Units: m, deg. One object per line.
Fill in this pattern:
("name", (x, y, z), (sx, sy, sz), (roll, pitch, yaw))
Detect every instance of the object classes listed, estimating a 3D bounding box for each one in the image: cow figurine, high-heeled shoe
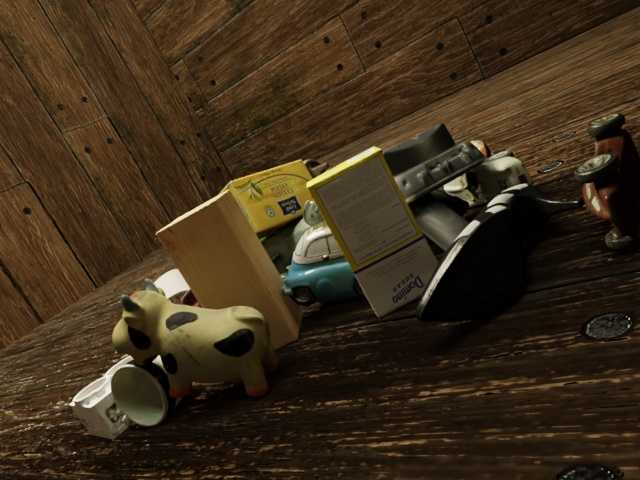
("cow figurine", (-0.152, 0.111, 0.622), (0.195, 0.127, 0.085), (-3, 15, 15))
("high-heeled shoe", (0.166, 0.008, 0.572), (0.249, 0.086, 0.145), (-29, 8, -20))

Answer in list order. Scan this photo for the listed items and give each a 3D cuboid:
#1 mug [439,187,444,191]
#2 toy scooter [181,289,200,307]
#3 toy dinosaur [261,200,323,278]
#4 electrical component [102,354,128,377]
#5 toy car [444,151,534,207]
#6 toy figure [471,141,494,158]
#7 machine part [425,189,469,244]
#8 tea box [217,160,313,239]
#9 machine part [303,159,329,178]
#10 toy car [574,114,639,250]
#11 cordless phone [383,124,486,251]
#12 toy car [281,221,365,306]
("mug", (0.214, -0.119, 0.936), (0.107, 0.109, 0.081), (-12, 13, 15))
("toy scooter", (-0.172, 0.120, 0.840), (0.184, 0.075, 0.135), (-51, 41, -1))
("toy dinosaur", (-0.003, 0.004, 0.901), (0.405, 0.131, 0.192), (-24, -1, 40))
("electrical component", (-0.301, 0.207, 0.875), (0.078, 0.045, 0.102), (-25, 12, 26))
("toy car", (0.237, -0.085, 0.796), (0.056, 0.073, 0.202), (-32, 12, -13))
("toy figure", (0.287, -0.154, 1.022), (0.064, 0.057, 0.154), (24, 38, 24))
("machine part", (0.153, -0.027, 0.755), (0.139, 0.084, 0.039), (-44, -22, -34))
("tea box", (-0.082, -0.066, 0.923), (0.169, 0.098, 0.068), (-27, -6, -44))
("machine part", (-0.067, -0.096, 1.066), (0.243, 0.079, 0.079), (-20, 15, 39))
("toy car", (0.294, -0.062, 0.541), (0.053, 0.089, 0.202), (-18, 17, 39))
("cordless phone", (0.174, -0.058, 0.700), (0.147, 0.088, 0.184), (-28, 51, -17))
("toy car", (0.023, 0.022, 0.721), (0.162, 0.102, 0.109), (-10, 13, 9))
